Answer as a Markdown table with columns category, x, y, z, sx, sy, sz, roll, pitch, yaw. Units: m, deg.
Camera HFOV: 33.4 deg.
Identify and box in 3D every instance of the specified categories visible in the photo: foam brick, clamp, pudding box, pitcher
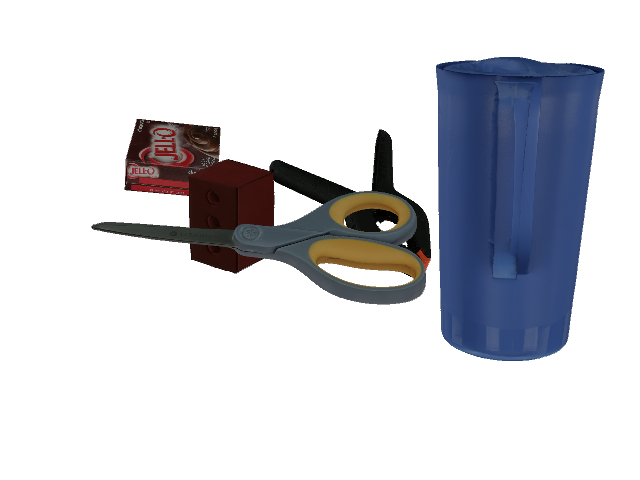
| category | x | y | z | sx | sy | sz | roll | pitch | yaw |
| --- | --- | --- | --- | --- | --- | --- | --- | --- | --- |
| foam brick | -0.074 | -0.021 | 0.898 | 0.053 | 0.078 | 0.051 | 16 | 26 | 33 |
| clamp | 0.048 | -0.038 | 1.198 | 0.164 | 0.210 | 0.036 | -14 | -37 | -23 |
| pudding box | -0.149 | -0.084 | 1.086 | 0.090 | 0.039 | 0.113 | 6 | 25 | -7 |
| pitcher | 0.156 | -0.026 | 0.876 | 0.149 | 0.243 | 0.145 | -9 | 17 | -33 |

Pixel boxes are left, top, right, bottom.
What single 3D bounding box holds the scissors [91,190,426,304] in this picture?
| category | x | y | z | sx | sy | sz | roll | pitch | yaw |
| --- | --- | --- | --- | --- | --- | --- | --- | --- | --- |
| scissors | -0.028 | -0.011 | 0.652 | 0.202 | 0.016 | 0.096 | 16 | 45 | 14 |
